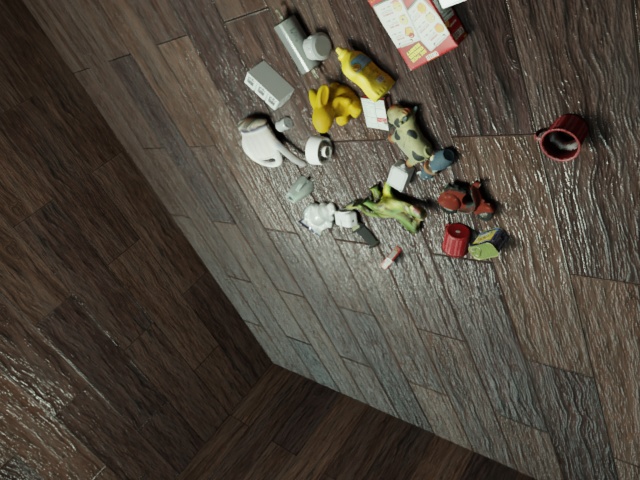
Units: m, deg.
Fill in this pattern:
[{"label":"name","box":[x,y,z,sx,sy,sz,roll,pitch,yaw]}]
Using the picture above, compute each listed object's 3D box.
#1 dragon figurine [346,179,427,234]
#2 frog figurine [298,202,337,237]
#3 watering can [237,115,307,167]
[{"label":"dragon figurine","box":[0.252,-0.092,1.859,0.242,0.123,0.407,40,165,-9]},{"label":"frog figurine","box":[0.007,-0.108,2.154,0.138,0.123,0.157,46,115,13]},{"label":"watering can","box":[-0.202,-0.382,2.024,0.349,0.106,0.220,12,138,44]}]
